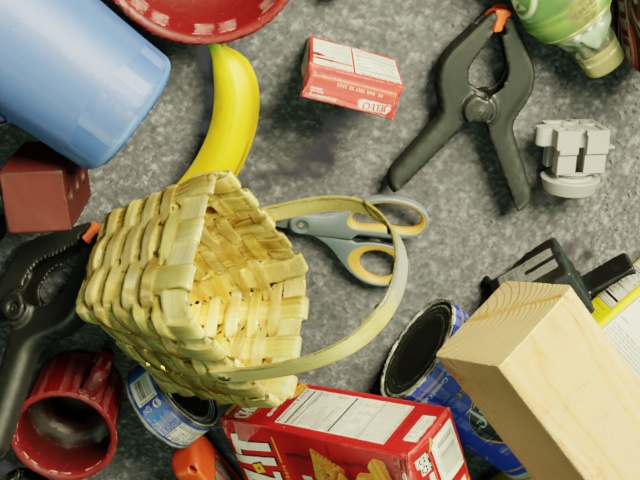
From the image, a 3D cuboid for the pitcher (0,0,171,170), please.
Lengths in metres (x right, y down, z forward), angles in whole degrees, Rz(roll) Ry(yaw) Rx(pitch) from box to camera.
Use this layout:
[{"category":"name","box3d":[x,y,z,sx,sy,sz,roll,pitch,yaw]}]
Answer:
[{"category":"pitcher","box3d":[-0.242,-0.153,0.789,0.242,0.145,0.149,37,137,-18]}]

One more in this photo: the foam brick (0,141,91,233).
[{"category":"foam brick","box3d":[-0.221,-0.045,0.864,0.051,0.078,0.053,-1,115,2]}]

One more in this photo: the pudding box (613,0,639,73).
[{"category":"pudding box","box3d":[0.245,-0.183,0.794,0.039,0.090,0.113,-9,114,2]}]

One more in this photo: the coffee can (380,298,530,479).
[{"category":"coffee can","box3d":[0.138,0.130,0.930,0.140,0.103,0.103,33,110,-14]}]

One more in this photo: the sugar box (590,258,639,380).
[{"category":"sugar box","box3d":[0.291,0.067,0.921,0.176,0.048,0.093,-43,108,5]}]

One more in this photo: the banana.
[{"category":"banana","box3d":[-0.094,-0.074,0.875,0.070,0.037,0.198,27,110,14]}]

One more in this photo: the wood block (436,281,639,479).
[{"category":"wood block","box3d":[0.200,0.139,0.841,0.090,0.091,0.206,-44,107,-18]}]

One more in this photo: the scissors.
[{"category":"scissors","box3d":[-0.006,0.001,0.919,0.202,0.016,0.096,-4,119,8]}]

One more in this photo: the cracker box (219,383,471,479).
[{"category":"cracker box","box3d":[0.029,0.215,0.926,0.214,0.072,0.164,2,121,40]}]

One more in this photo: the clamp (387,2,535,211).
[{"category":"clamp","box3d":[0.116,-0.104,0.859,0.120,0.039,0.171,-2,112,-6]}]

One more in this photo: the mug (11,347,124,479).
[{"category":"mug","box3d":[-0.215,0.143,0.947,0.093,0.081,0.117,27,112,-12]}]

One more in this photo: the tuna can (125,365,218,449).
[{"category":"tuna can","box3d":[-0.130,0.139,0.944,0.034,0.086,0.086,-39,109,15]}]

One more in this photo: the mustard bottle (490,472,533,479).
[{"category":"mustard bottle","box3d":[0.202,0.253,1.010,0.096,0.058,0.192,35,110,-19]}]

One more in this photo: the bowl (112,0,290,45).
[{"category":"bowl","box3d":[-0.087,-0.230,0.791,0.162,0.055,0.162,0,115,0]}]

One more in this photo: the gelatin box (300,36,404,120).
[{"category":"gelatin box","box3d":[0.023,-0.125,0.821,0.073,0.089,0.030,13,113,-6]}]

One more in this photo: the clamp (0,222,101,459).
[{"category":"clamp","box3d":[-0.259,0.059,0.911,0.165,0.036,0.210,40,93,28]}]

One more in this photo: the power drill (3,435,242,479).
[{"category":"power drill","box3d":[-0.177,0.247,0.998,0.188,0.057,0.184,-25,125,13]}]
